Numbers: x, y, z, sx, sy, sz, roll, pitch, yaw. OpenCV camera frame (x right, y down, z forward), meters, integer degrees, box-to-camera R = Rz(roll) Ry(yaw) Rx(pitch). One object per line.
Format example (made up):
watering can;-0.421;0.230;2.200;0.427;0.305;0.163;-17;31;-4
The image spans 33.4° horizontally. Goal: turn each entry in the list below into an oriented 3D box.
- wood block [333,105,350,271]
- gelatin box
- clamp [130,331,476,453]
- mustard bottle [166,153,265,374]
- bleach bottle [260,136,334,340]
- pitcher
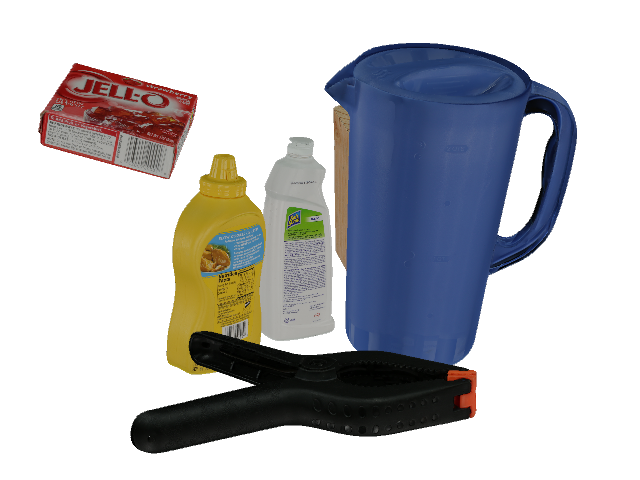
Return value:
wood block;0.071;-0.043;1.112;0.090;0.206;0.091;-15;47;-13
gelatin box;-0.133;-0.081;0.708;0.089;0.030;0.073;15;34;-4
clamp;-0.007;0.093;0.692;0.210;0.036;0.164;-1;15;0
mustard bottle;-0.090;0.018;0.951;0.058;0.192;0.096;19;22;38
bleach bottle;-0.025;-0.004;1.327;0.102;0.251;0.068;-8;23;-32
pitcher;0.091;-0.022;0.831;0.144;0.243;0.149;-21;37;-37
